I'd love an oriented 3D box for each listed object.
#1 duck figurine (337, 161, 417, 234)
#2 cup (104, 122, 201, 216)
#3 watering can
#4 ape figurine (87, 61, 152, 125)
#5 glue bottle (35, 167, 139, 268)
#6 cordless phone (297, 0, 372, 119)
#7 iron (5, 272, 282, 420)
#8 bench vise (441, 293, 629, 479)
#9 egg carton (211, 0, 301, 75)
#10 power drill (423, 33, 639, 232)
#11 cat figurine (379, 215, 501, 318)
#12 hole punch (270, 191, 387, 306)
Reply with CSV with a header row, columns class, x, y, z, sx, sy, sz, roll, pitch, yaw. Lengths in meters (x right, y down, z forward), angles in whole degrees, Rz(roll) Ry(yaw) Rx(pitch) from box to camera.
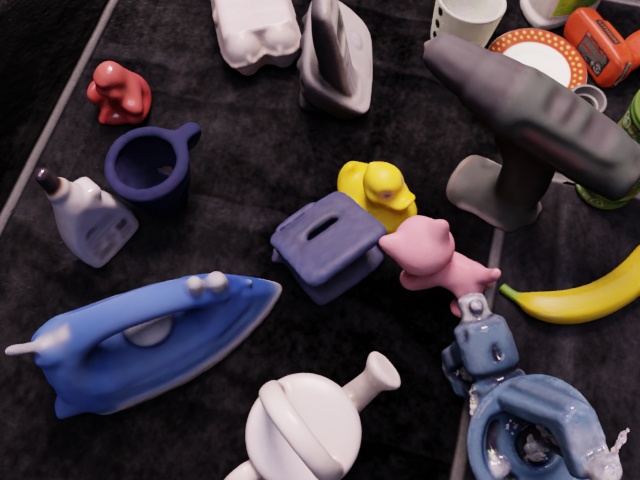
class,x,y,z,sx,sy,sz,roll,pitch,yaw
duck figurine,0.066,-0.059,0.648,0.104,0.086,0.077,41,75,15
cup,-0.176,-0.077,0.657,0.091,0.095,0.118,41,75,16
watering can,-0.009,0.163,0.505,0.100,0.194,0.173,30,73,13
ape figurine,-0.248,-0.183,0.701,0.076,0.092,0.077,-43,73,-14
glue bottle,-0.249,-0.031,0.598,0.037,0.173,0.078,36,74,15
cordless phone,0.018,-0.244,0.668,0.094,0.185,0.147,0,69,2
iron,-0.164,0.078,0.571,0.258,0.141,0.118,-23,70,-7
bench vise,0.165,0.145,0.494,0.121,0.220,0.207,-34,71,-11
egg carton,-0.086,-0.291,0.751,0.107,0.069,0.150,-15,69,-4
power drill,0.197,-0.095,0.592,0.229,0.208,0.076,28,72,12
cat figurine,0.127,0.019,0.598,0.127,0.118,0.067,25,72,11
hole punch,0.006,0.002,0.623,0.109,0.091,0.101,-36,72,-12
